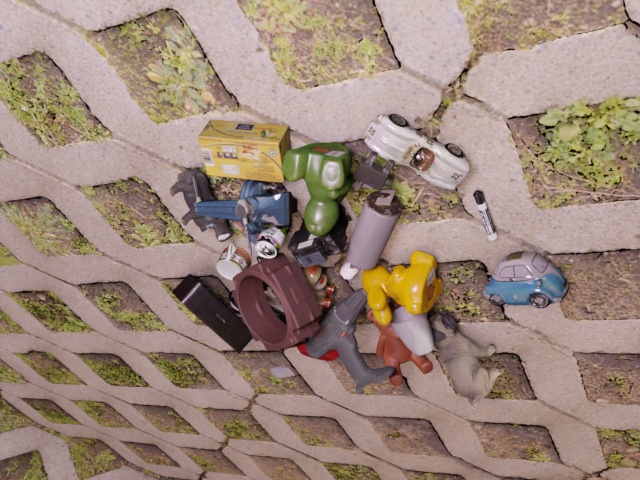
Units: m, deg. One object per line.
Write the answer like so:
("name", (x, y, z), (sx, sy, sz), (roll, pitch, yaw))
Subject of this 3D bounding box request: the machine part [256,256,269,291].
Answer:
("machine part", (-0.134, 0.084, 1.324), (0.084, 0.039, 0.139), (48, 140, 8))

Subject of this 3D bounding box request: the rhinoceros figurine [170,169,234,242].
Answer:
("rhinoceros figurine", (-0.257, -0.077, 1.211), (0.112, 0.073, 0.190), (-11, 127, 15))

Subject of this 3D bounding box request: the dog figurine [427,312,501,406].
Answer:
("dog figurine", (0.315, 0.277, 1.267), (0.190, 0.172, 0.121), (33, 124, -21))

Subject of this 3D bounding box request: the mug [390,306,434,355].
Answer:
("mug", (0.216, 0.203, 1.229), (0.081, 0.109, 0.107), (-26, 102, 13))

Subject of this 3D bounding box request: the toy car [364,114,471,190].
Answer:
("toy car", (0.176, -0.160, 0.974), (0.202, 0.056, 0.073), (26, 136, -6))

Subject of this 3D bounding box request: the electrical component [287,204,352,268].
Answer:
("electrical component", (-0.002, -0.003, 1.136), (0.115, 0.134, 0.058), (-18, 124, 35))

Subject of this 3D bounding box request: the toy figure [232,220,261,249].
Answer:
("toy figure", (-0.154, -0.026, 1.221), (0.064, 0.058, 0.154), (-6, 134, 48))

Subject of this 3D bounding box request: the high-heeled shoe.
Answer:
("high-heeled shoe", (-0.135, 0.192, 1.369), (0.249, 0.086, 0.145), (3, 137, 50))

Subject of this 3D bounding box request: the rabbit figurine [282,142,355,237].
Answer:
("rabbit figurine", (0.000, -0.097, 1.031), (0.121, 0.159, 0.170), (11, 116, 13))

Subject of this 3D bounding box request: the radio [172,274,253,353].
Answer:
("radio", (-0.286, 0.193, 1.434), (0.229, 0.073, 0.131), (50, 165, -26))

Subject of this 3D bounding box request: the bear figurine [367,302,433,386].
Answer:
("bear figurine", (0.193, 0.241, 1.308), (0.120, 0.132, 0.195), (-20, 134, -5))

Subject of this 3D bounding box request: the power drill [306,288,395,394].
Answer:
("power drill", (0.084, 0.249, 1.276), (0.232, 0.086, 0.207), (-41, 88, 30))

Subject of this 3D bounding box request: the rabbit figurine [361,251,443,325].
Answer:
("rabbit figurine", (0.165, 0.108, 1.188), (0.173, 0.162, 0.121), (14, 151, 32))

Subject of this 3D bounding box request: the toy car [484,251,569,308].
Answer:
("toy car", (0.413, 0.073, 1.089), (0.162, 0.109, 0.102), (-3, 109, 38))

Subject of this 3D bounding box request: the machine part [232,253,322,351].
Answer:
("machine part", (-0.105, 0.145, 1.230), (0.201, 0.087, 0.201), (-26, 90, 51))

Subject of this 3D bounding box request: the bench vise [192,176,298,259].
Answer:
("bench vise", (-0.158, -0.063, 1.087), (0.241, 0.223, 0.128), (3, 109, 19))

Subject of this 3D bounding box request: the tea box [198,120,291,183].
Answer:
("tea box", (-0.146, -0.177, 1.069), (0.170, 0.068, 0.098), (8, 135, 12))

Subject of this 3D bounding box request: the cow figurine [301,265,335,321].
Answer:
("cow figurine", (-0.033, 0.128, 1.313), (0.127, 0.085, 0.194), (16, 137, -3))

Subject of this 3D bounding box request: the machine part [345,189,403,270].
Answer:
("machine part", (0.110, -0.018, 1.121), (0.079, 0.079, 0.243), (20, 135, 1))

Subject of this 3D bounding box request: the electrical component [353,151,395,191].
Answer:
("electrical component", (0.098, -0.121, 0.996), (0.063, 0.021, 0.094), (26, 136, -2))
